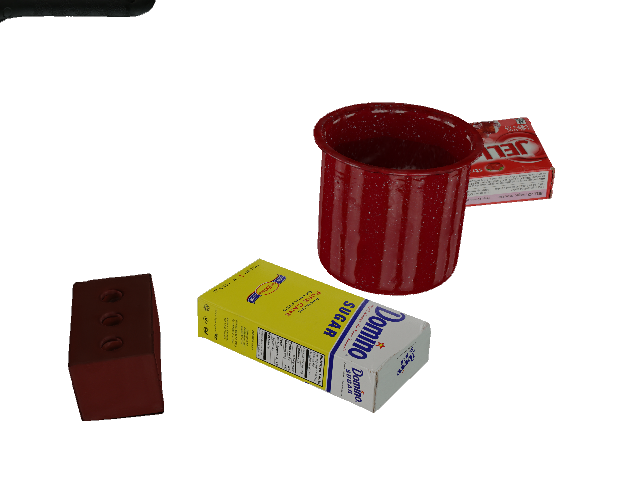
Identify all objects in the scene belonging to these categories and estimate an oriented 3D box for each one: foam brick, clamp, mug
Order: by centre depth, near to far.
[{"bbox_3d":[-0.186,-0.144,0.599,0.171,0.039,0.120,-7,24,-16],"label":"clamp"},{"bbox_3d":[0.044,-0.028,0.610,0.093,0.081,0.117,12,31,15],"label":"mug"},{"bbox_3d":[-0.128,0.067,0.674,0.053,0.051,0.078,-7,39,-6],"label":"foam brick"}]

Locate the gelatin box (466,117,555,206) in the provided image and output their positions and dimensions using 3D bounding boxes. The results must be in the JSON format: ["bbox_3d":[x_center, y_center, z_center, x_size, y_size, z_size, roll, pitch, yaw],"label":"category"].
[{"bbox_3d":[0.122,-0.059,0.797,0.089,0.030,0.073,-6,37,-2],"label":"gelatin box"}]

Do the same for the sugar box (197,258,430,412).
[{"bbox_3d":[-0.006,0.074,0.885,0.176,0.048,0.093,17,30,28],"label":"sugar box"}]
